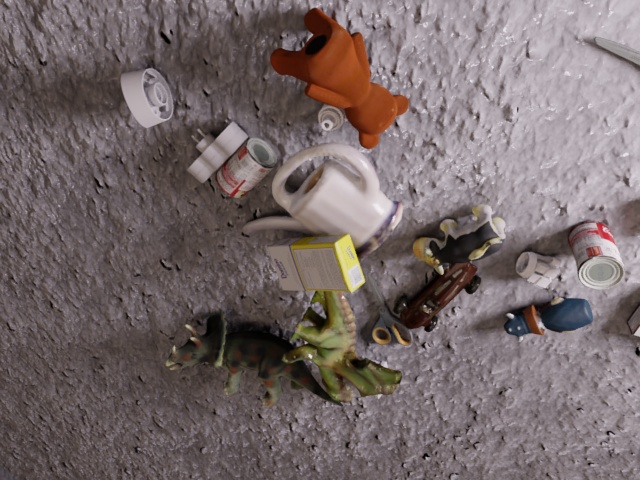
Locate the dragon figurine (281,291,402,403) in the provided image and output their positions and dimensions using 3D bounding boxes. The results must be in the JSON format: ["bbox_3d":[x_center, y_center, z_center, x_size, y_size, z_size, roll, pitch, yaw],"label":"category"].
[{"bbox_3d":[0.061,0.214,1.039,0.243,0.125,0.401,33,138,7],"label":"dragon figurine"}]

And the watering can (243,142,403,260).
[{"bbox_3d":[0.003,-0.047,0.936,0.223,0.106,0.342,35,142,-12],"label":"watering can"}]
